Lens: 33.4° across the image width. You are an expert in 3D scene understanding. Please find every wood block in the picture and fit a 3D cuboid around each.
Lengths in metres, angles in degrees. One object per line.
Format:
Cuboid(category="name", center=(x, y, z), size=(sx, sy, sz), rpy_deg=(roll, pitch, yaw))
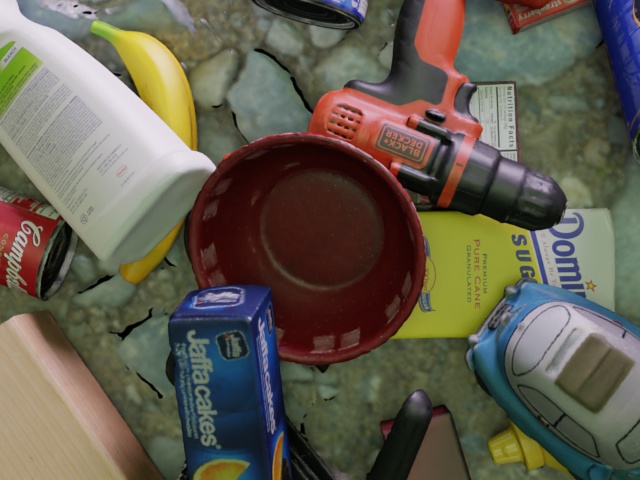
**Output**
Cuboid(category="wood block", center=(-0.181, 0.160, 0.755), size=(0.091, 0.090, 0.206), rpy_deg=(-36, 88, 0))

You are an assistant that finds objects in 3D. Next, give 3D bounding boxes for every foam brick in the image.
Cuboid(category="foam brick", center=(0.078, 0.164, 0.766), size=(0.051, 0.053, 0.078), rpy_deg=(-17, 87, 1))

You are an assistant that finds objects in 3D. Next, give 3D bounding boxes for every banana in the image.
Cuboid(category="banana", center=(-0.123, -0.068, 0.788), size=(0.070, 0.037, 0.198), rpy_deg=(-8, 87, 18))

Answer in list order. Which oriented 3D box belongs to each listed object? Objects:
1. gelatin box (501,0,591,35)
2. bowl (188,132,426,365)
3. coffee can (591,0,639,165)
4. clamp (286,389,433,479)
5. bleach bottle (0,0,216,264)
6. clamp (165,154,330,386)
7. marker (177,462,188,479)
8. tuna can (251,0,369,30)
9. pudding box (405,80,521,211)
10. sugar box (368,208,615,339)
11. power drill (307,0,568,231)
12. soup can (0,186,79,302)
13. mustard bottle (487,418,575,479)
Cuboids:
Cuboid(category="gelatin box", center=(0.171, -0.202, 0.783), size=(0.089, 0.030, 0.073), rpy_deg=(-21, 88, 1))
Cuboid(category="bowl", center=(-0.005, 0.001, 0.725), size=(0.162, 0.055, 0.162), rpy_deg=(4, 109, 12))
Cuboid(category="coffee can", center=(0.246, -0.127, 0.715), size=(0.103, 0.103, 0.140), rpy_deg=(-5, 58, 1))
Cuboid(category="clamp", center=(0.015, 0.194, 0.756), size=(0.165, 0.036, 0.210), rpy_deg=(5, 106, 40))
Cuboid(category="bleach bottle", center=(-0.189, -0.103, 0.758), size=(0.103, 0.068, 0.251), rpy_deg=(-46, 74, 13))
Cuboid(category="clamp", center=(-0.048, 0.025, 0.781), size=(0.120, 0.039, 0.171), rpy_deg=(4, 87, -15))
Cuboid(category="marker", center=(-0.092, 0.170, 0.739), size=(0.020, 0.121, 0.020), rpy_deg=(4, 115, 9))
Cuboid(category="tuna can", center=(-0.007, -0.178, 0.760), size=(0.086, 0.086, 0.034), rpy_deg=(14, 91, 2))
Cuboid(category="pudding box", center=(0.088, -0.068, 0.778), size=(0.113, 0.039, 0.090), rpy_deg=(-2, 86, -1))
Cuboid(category="sugar box", center=(0.122, 0.024, 0.771), size=(0.176, 0.048, 0.093), rpy_deg=(-2, 89, 3))
Cuboid(category="power drill", center=(0.105, -0.114, 0.733), size=(0.184, 0.057, 0.187), rpy_deg=(22, 84, 3))
Cuboid(category="soup can", center=(-0.234, -0.004, 0.772), size=(0.102, 0.068, 0.068), rpy_deg=(20, 89, 3))
Cuboid(category="mustard bottle", center=(0.212, 0.120, 0.760), size=(0.191, 0.058, 0.096), rpy_deg=(-20, 87, 2))
